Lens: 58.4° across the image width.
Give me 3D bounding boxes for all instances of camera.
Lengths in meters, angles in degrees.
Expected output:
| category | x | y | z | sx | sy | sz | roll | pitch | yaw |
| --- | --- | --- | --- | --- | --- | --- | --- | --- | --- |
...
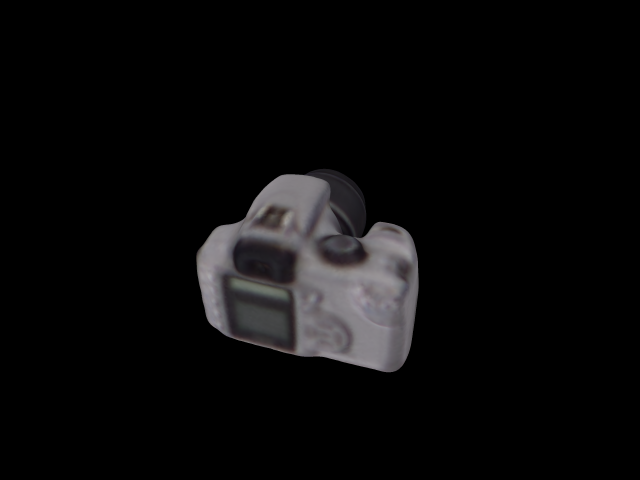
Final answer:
| category | x | y | z | sx | sy | sz | roll | pitch | yaw |
| --- | --- | --- | --- | --- | --- | --- | --- | --- | --- |
| camera | 0.004 | 0.001 | 0.400 | 0.143 | 0.101 | 0.137 | 11 | 39 | 14 |
